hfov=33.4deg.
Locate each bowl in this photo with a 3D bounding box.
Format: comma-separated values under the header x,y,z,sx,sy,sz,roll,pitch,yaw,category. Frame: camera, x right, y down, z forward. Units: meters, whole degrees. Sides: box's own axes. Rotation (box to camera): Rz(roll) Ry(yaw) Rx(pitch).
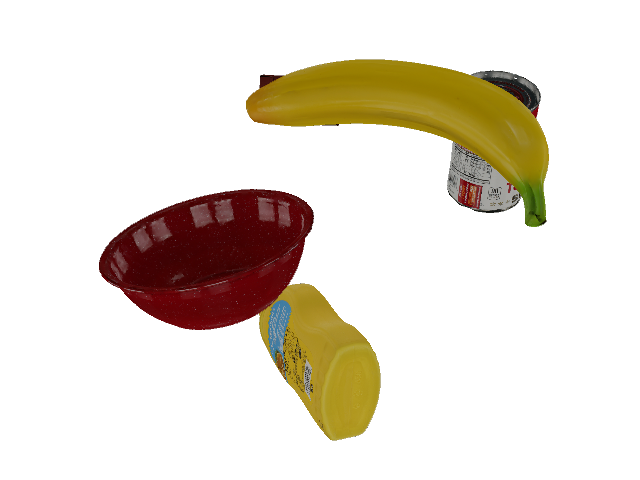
x,y,z,sx,sy,sz,roll,pitch,yaw,category
-0.078,0.020,0.793,0.162,0.055,0.162,-11,25,5,bowl

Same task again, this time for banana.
x,y,z,sx,sy,sz,roll,pitch,yaw,category
0.050,-0.071,0.603,0.198,0.069,0.037,22,-31,29,banana

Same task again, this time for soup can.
x,y,z,sx,sy,sz,roll,pitch,yaw,category
0.145,-0.082,0.905,0.068,0.102,0.068,1,40,-1,soup can

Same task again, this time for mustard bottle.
x,y,z,sx,sy,sz,roll,pitch,yaw,category
-0.012,0.094,0.978,0.058,0.096,0.192,-9,26,-22,mustard bottle

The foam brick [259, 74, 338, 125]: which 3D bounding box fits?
x,y,z,sx,sy,sz,roll,pitch,yaw,category
-0.023,-0.152,1.160,0.078,0.051,0.053,0,11,-18,foam brick
